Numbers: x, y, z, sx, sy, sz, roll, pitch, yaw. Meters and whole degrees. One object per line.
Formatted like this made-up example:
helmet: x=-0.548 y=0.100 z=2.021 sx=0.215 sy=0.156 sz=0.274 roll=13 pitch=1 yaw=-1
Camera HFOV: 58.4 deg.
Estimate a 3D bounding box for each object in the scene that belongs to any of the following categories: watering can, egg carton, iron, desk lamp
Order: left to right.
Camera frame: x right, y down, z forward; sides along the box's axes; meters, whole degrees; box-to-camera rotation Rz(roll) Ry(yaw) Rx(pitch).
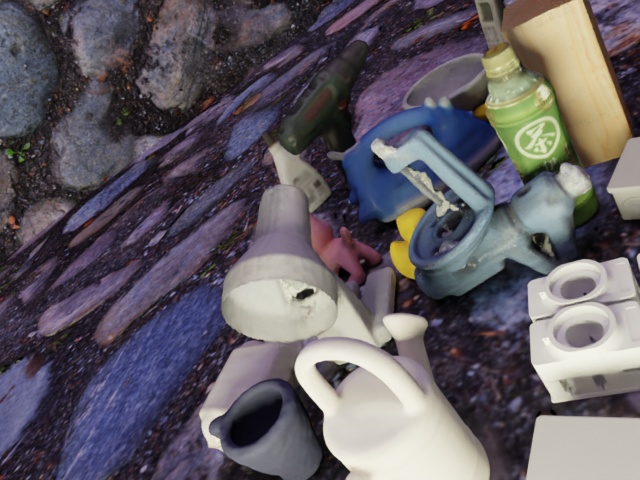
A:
egg carton: x=-0.077 y=0.185 z=0.694 sx=0.107 sy=0.069 sz=0.150 roll=-16 pitch=33 yaw=35
desk lamp: x=-0.010 y=0.051 z=0.667 sx=0.117 sy=0.214 sz=0.203 roll=-23 pitch=30 yaw=25
watering can: x=0.053 y=0.139 z=0.472 sx=0.100 sy=0.194 sz=0.173 roll=-26 pitch=29 yaw=20
iron: x=0.142 y=-0.140 z=0.871 sx=0.258 sy=0.142 sz=0.118 roll=-34 pitch=27 yaw=6

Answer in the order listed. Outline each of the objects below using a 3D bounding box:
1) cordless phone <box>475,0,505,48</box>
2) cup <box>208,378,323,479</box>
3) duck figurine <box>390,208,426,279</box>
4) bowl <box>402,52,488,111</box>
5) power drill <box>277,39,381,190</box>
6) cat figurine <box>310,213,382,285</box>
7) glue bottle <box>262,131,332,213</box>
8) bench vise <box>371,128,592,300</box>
cordless phone: x=0.315 y=-0.342 z=0.937 sx=0.094 sy=0.185 sz=0.147 roll=-40 pitch=27 yaw=-7
cup: x=-0.052 y=0.210 z=0.596 sx=0.117 sy=0.095 sz=0.092 roll=-20 pitch=31 yaw=30
duck figurine: x=0.128 y=-0.002 z=0.729 sx=0.104 sy=0.086 sz=0.077 roll=-11 pitch=37 yaw=41
bowl: x=0.235 y=-0.254 z=1.017 sx=0.167 sy=0.075 sz=0.167 roll=-28 pitch=28 yaw=17
power drill: x=0.044 y=-0.207 z=1.019 sx=0.230 sy=0.209 sz=0.075 roll=-43 pitch=28 yaw=-12
cat figurine: x=0.008 y=0.003 z=0.830 sx=0.127 sy=0.118 sz=0.067 roll=0 pitch=44 yaw=50
glue bottle: x=-0.052 y=-0.130 z=1.052 sx=0.078 sy=0.173 sz=0.037 roll=-43 pitch=28 yaw=-13
bench vise: x=0.164 y=-0.050 z=0.613 sx=0.207 sy=0.220 sz=0.121 roll=-32 pitch=27 yaw=9
